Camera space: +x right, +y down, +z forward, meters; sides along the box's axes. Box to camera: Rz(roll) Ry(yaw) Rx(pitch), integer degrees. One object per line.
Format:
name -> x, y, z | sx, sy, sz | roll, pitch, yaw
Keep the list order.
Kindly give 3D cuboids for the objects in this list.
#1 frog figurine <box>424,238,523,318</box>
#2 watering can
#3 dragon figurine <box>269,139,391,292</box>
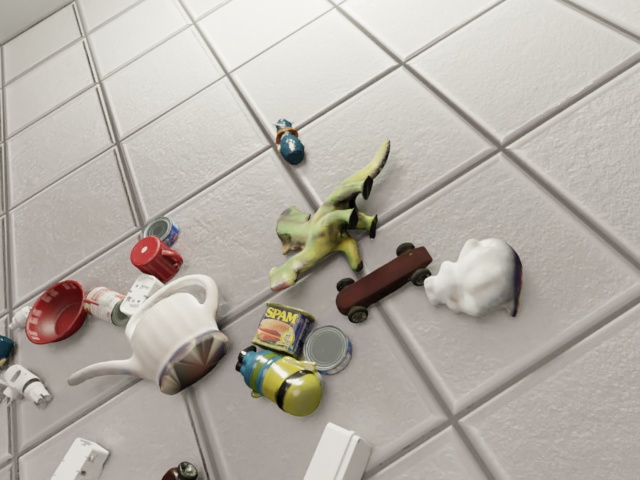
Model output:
frog figurine -> 0.262, 0.064, 0.889 | 0.159, 0.121, 0.139 | 2, 77, 11
watering can -> -0.328, 0.221, 1.032 | 0.350, 0.102, 0.227 | -43, 53, -12
dragon figurine -> 0.003, -0.055, 1.100 | 0.242, 0.120, 0.419 | -2, 49, 32
